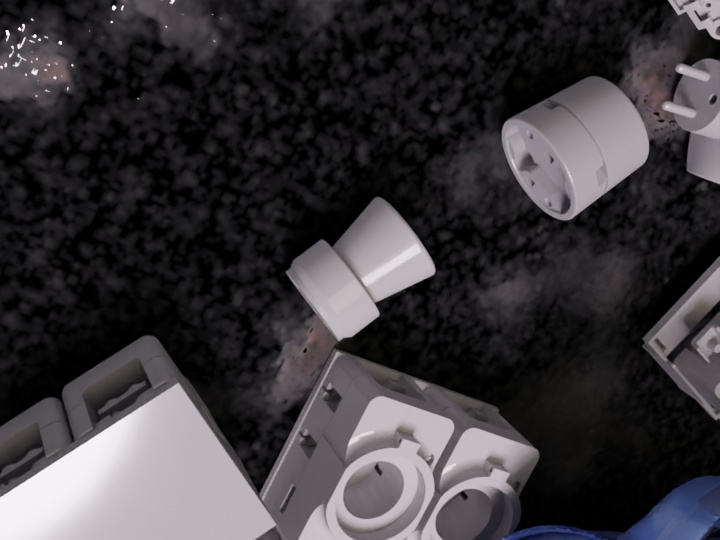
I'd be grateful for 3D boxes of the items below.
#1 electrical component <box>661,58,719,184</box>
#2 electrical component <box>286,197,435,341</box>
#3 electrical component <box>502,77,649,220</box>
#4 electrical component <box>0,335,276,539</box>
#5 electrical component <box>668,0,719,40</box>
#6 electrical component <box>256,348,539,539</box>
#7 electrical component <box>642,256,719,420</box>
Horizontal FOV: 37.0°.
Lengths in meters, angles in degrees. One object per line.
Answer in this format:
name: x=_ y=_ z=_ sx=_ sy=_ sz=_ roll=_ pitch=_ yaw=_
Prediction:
electrical component: x=0.185 y=-0.083 z=0.540 sx=0.079 sy=0.044 sz=0.077 roll=11 pitch=105 yaw=-26
electrical component: x=0.000 y=0.000 z=0.494 sx=0.055 sy=0.045 sz=0.045 roll=-37 pitch=119 yaw=-5
electrical component: x=0.103 y=-0.059 z=0.510 sx=0.047 sy=0.055 sz=0.055 roll=-32 pitch=119 yaw=-13
electrical component: x=-0.128 y=0.109 z=0.473 sx=0.150 sy=0.062 sz=0.089 roll=-33 pitch=119 yaw=-8
electrical component: x=0.173 y=-0.144 z=0.493 sx=0.081 sy=0.063 sz=0.042 roll=-23 pitch=126 yaw=36
electrical component: x=-0.001 y=0.148 z=0.542 sx=0.105 sy=0.060 sz=0.186 roll=22 pitch=100 yaw=-28
electrical component: x=0.224 y=0.022 z=0.586 sx=0.121 sy=0.063 sz=0.079 roll=-47 pitch=120 yaw=0
